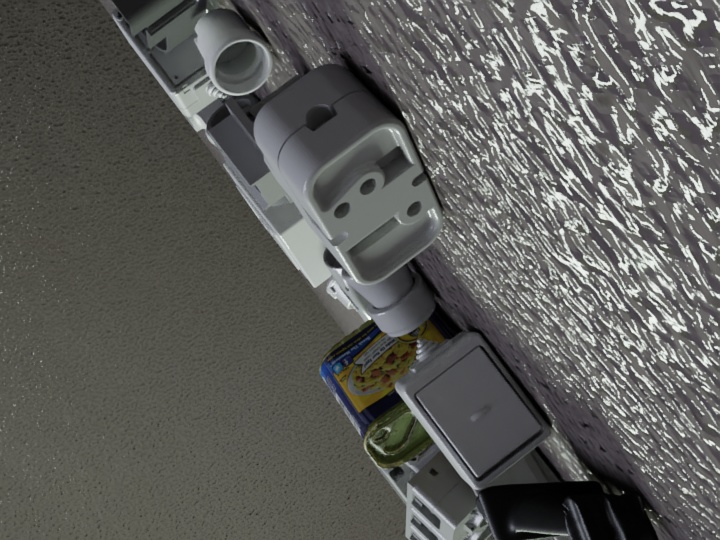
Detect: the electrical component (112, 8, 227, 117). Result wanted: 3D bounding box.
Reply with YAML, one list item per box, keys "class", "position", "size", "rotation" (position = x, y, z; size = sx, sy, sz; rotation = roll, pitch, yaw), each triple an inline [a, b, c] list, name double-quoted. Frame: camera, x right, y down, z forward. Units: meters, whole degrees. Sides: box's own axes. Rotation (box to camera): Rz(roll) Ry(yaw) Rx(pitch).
- class: "electrical component"
  position: [-0.125, -0.159, 0.787]
  size: [0.096, 0.062, 0.061]
  rotation: [53, 176, 11]

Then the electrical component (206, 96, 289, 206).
- class: "electrical component"
  position: [-0.075, -0.088, 0.894]
  size: [0.073, 0.052, 0.138]
  rotation: [56, 175, -35]

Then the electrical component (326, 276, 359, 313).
- class: "electrical component"
  position: [0.003, 0.020, 0.988]
  size: [0.062, 0.048, 0.048]
  rotation: [45, 174, 15]

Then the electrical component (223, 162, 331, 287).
- class: "electrical component"
  position: [-0.064, -0.055, 1.003]
  size: [0.108, 0.056, 0.108]
  rotation: [50, 175, 33]

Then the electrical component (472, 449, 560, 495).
- class: "electrical component"
  position: [0.108, 0.148, 0.826]
  size: [0.096, 0.061, 0.061]
  rotation: [59, 179, 17]

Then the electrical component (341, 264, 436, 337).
- class: "electrical component"
  position: [0.020, 0.012, 0.730]
  size: [0.055, 0.045, 0.045]
  rotation: [54, 176, -20]

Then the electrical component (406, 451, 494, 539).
- class: "electrical component"
  position: [0.093, 0.200, 0.934]
  size: [0.062, 0.089, 0.150]
  rotation: [41, 158, 22]

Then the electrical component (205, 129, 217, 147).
- class: "electrical component"
  position: [-0.120, -0.135, 1.060]
  size: [0.062, 0.048, 0.048]
  rotation: [39, 167, 46]

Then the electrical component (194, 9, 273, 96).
- class: "electrical component"
  position: [-0.080, -0.136, 0.665]
  size: [0.046, 0.040, 0.040]
  rotation: [57, 180, 44]

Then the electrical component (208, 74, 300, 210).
- class: "electrical component"
  position: [-0.045, -0.075, 0.615]
  size: [0.042, 0.064, 0.081]
  rotation: [51, 176, 14]

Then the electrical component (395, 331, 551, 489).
- class: "electrical component"
  position: [0.067, 0.083, 0.683]
  size: [0.096, 0.062, 0.061]
  rotation: [53, 176, 0]

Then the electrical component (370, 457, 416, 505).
- class: "electrical component"
  position: [0.085, 0.191, 1.056]
  size: [0.108, 0.109, 0.056]
  rotation: [55, 173, -22]

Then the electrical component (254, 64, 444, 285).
- class: "electrical component"
  position: [-0.006, -0.046, 0.501]
  size: [0.059, 0.054, 0.095]
  rotation: [50, 175, 36]

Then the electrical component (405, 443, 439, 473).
- class: "electrical component"
  position: [0.063, 0.142, 0.967]
  size: [0.061, 0.096, 0.061]
  rotation: [50, 179, 32]

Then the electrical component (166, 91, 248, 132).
- class: "electrical component"
  position: [-0.140, -0.162, 0.965]
  size: [0.089, 0.056, 0.050]
  rotation: [54, 176, -8]

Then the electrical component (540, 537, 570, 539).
- class: "electrical component"
  position: [0.146, 0.200, 0.785]
  size: [0.035, 0.061, 0.035]
  rotation: [53, 176, 6]

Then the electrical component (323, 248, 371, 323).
- class: "electrical component"
  position: [0.000, 0.000, 0.855]
  size: [0.077, 0.043, 0.079]
  rotation: [56, 174, -38]
